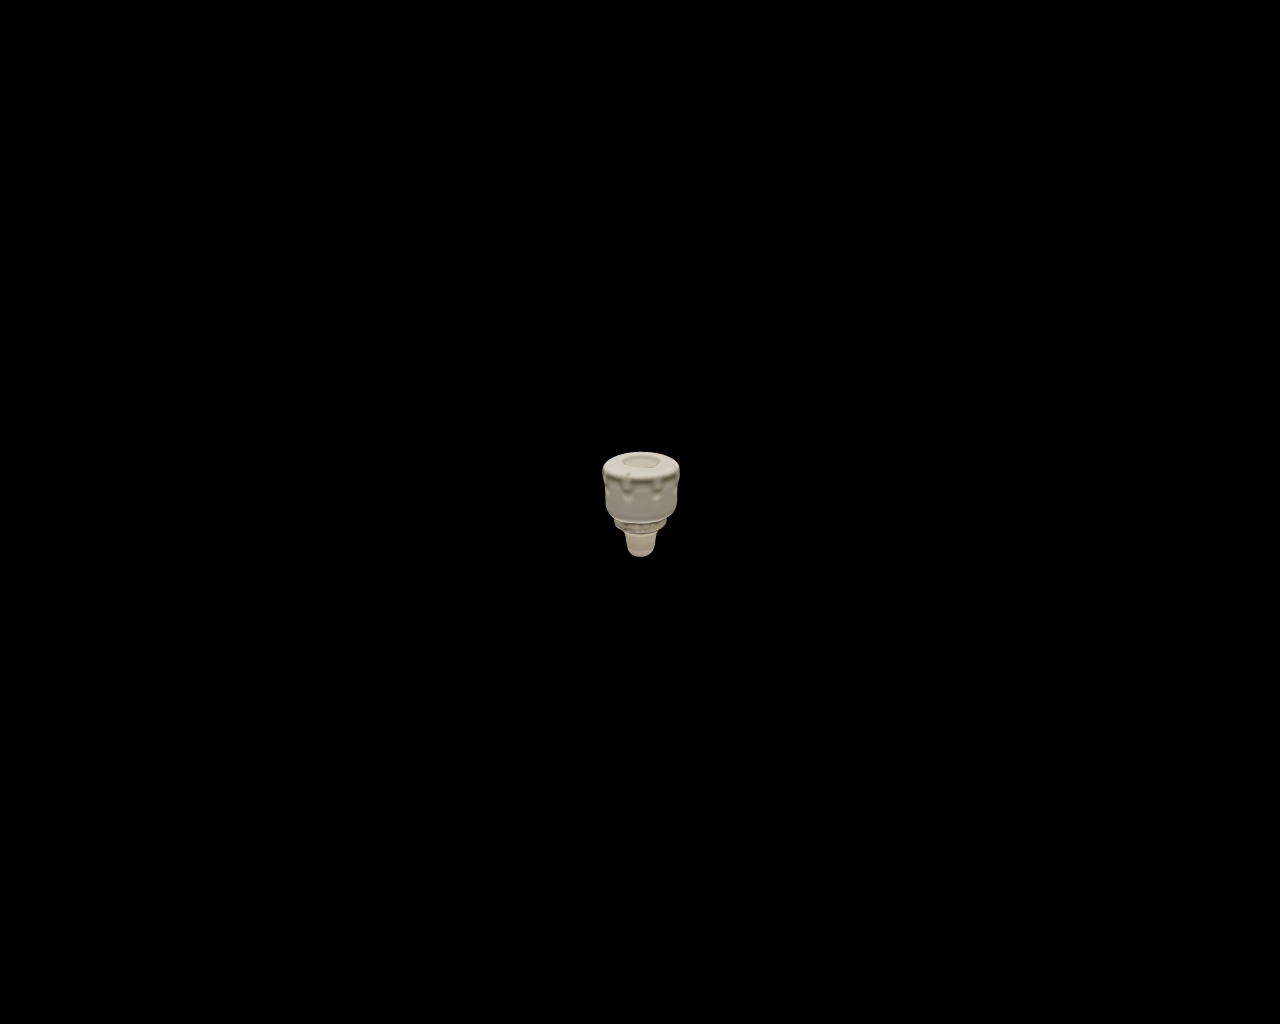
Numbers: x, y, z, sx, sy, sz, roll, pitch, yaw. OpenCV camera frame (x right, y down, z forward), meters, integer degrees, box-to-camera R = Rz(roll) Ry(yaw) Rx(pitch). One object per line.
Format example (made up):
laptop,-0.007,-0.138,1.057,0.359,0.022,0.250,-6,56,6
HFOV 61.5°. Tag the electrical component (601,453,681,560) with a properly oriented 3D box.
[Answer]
electrical component,0.001,-0.003,0.650,0.048,0.062,0.048,0,19,0
